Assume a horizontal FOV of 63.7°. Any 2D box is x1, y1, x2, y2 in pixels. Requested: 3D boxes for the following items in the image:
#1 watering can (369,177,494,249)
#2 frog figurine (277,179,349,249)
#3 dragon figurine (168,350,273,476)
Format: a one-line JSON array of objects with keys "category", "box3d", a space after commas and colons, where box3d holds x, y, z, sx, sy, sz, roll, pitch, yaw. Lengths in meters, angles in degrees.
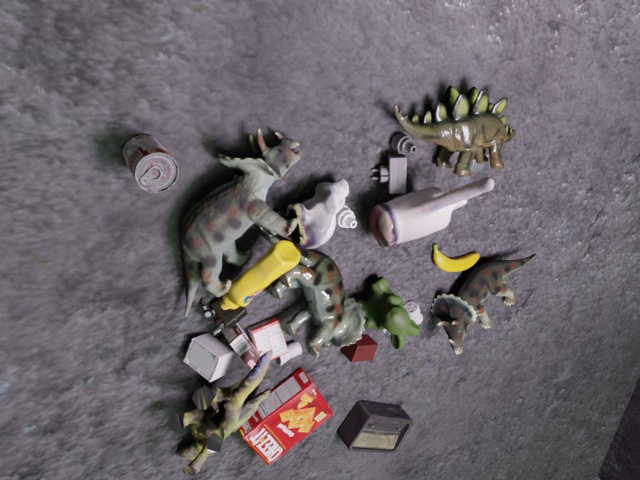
[{"category": "watering can", "box3d": [0.228, -0.065, 1.137, 0.225, 0.345, 0.104, -19, 84, -8]}, {"category": "frog figurine", "box3d": [0.003, -0.054, 1.080, 0.161, 0.124, 0.134, -25, 160, -32]}, {"category": "dragon figurine", "box3d": [-0.195, 0.377, 1.160, 0.408, 0.123, 0.242, -45, 165, 11]}]
